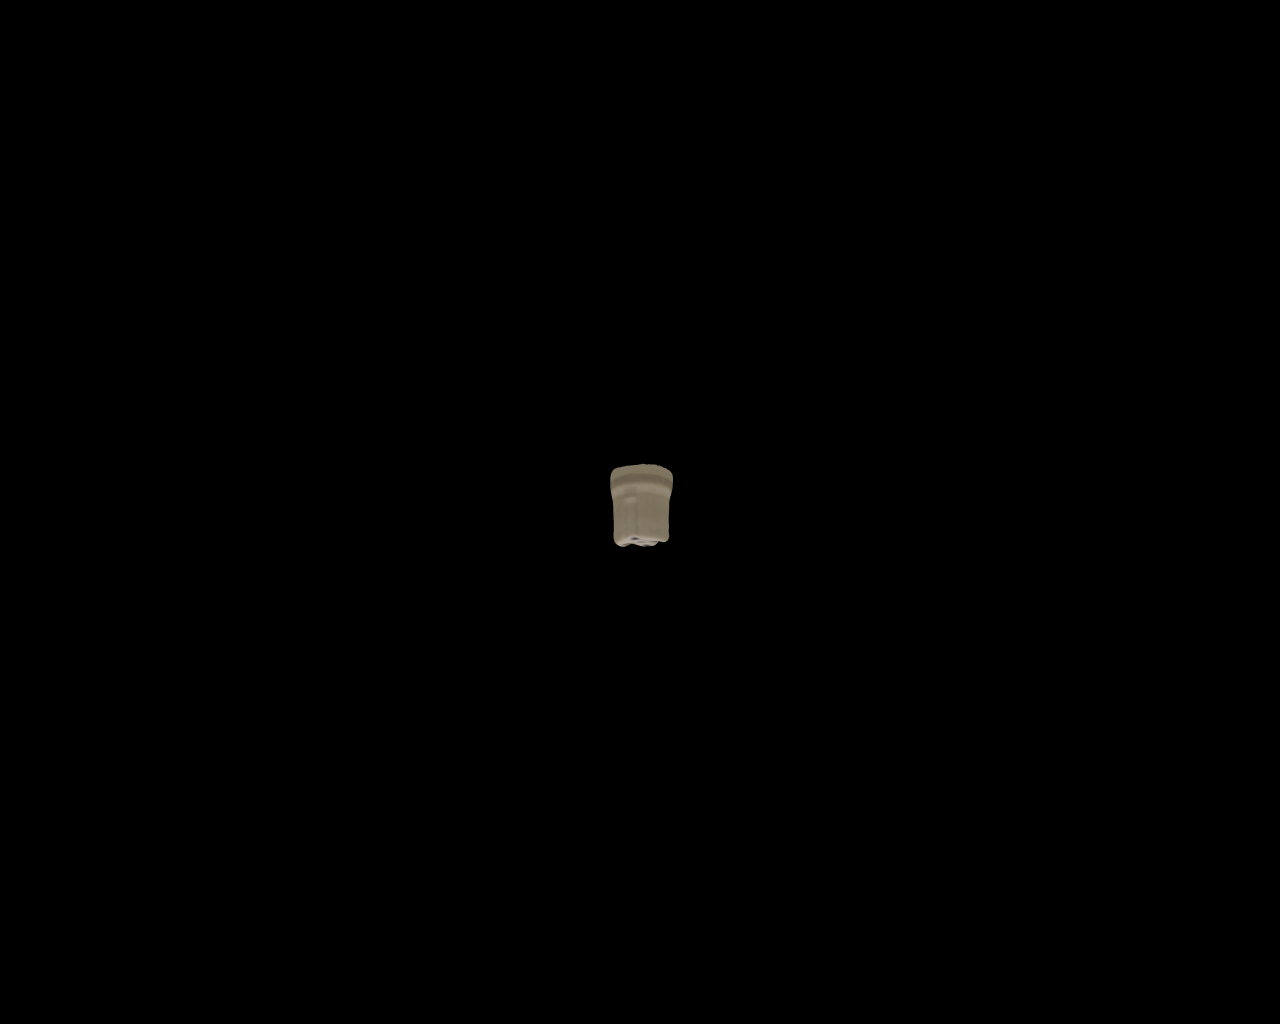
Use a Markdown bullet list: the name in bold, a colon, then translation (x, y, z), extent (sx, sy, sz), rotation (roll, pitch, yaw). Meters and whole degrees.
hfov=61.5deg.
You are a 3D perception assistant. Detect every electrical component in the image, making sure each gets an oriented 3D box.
- **electrical component**: translation (0.001, -0.003, 0.650), extent (0.040, 0.046, 0.040), rotation (0, -18, 0)
